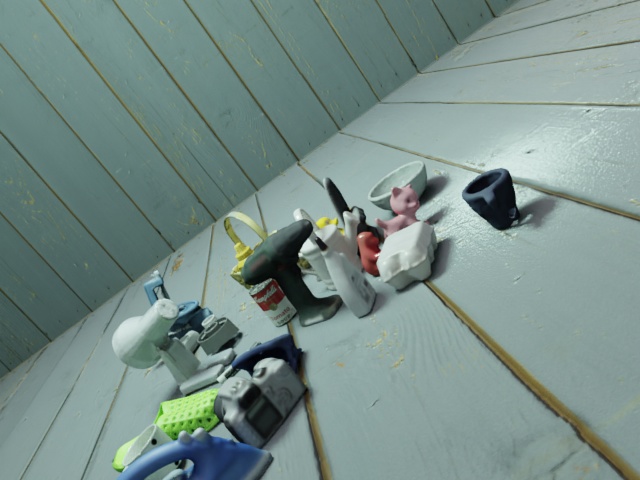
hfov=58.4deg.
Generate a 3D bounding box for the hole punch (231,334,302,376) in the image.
[{"bbox_3d":[-0.101,0.221,1.084,0.108,0.091,0.101,-31,17,18],"label":"hole punch"}]

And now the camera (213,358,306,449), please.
[{"bbox_3d":[-0.122,0.267,0.979,0.136,0.101,0.143,-14,27,53],"label":"camera"}]

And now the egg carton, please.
[{"bbox_3d":[0.170,0.027,1.104,0.107,0.069,0.150,-27,18,29],"label":"egg carton"}]

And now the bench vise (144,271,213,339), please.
[{"bbox_3d":[-0.426,0.207,1.564,0.208,0.220,0.121,-44,18,-24],"label":"bench vise"}]

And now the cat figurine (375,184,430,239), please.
[{"bbox_3d":[0.176,-0.061,1.254,0.128,0.118,0.067,-39,16,-10],"label":"cat figurine"}]

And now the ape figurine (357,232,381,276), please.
[{"bbox_3d":[0.112,0.022,1.199,0.076,0.092,0.078,-33,17,12],"label":"ape figurine"}]

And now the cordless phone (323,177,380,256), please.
[{"bbox_3d":[0.056,-0.059,1.374,0.094,0.185,0.147,-35,16,6],"label":"cordless phone"}]

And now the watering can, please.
[{"bbox_3d":[0.012,0.004,1.274,0.173,0.194,0.100,-39,16,-9],"label":"watering can"}]

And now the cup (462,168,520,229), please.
[{"bbox_3d":[0.313,-0.062,1.013,0.091,0.095,0.118,-31,17,19],"label":"cup"}]

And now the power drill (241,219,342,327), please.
[{"bbox_3d":[-0.050,0.072,1.183,0.229,0.209,0.076,-24,20,37],"label":"power drill"}]

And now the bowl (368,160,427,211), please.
[{"bbox_3d":[0.207,-0.124,1.445,0.167,0.075,0.167,-33,16,11],"label":"bowl"}]

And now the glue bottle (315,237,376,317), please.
[{"bbox_3d":[0.043,0.061,1.085,0.037,0.173,0.078,-27,19,29],"label":"glue bottle"}]

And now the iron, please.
[{"bbox_3d":[-0.212,0.356,0.842,0.258,0.141,0.118,-38,16,-6],"label":"iron"}]

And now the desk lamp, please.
[{"bbox_3d":[-0.338,0.240,1.300,0.203,0.214,0.118,-28,18,28],"label":"desk lamp"}]

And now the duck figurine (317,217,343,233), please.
[{"bbox_3d":[0.019,-0.018,1.516,0.104,0.086,0.077,-32,17,14],"label":"duck figurine"}]
